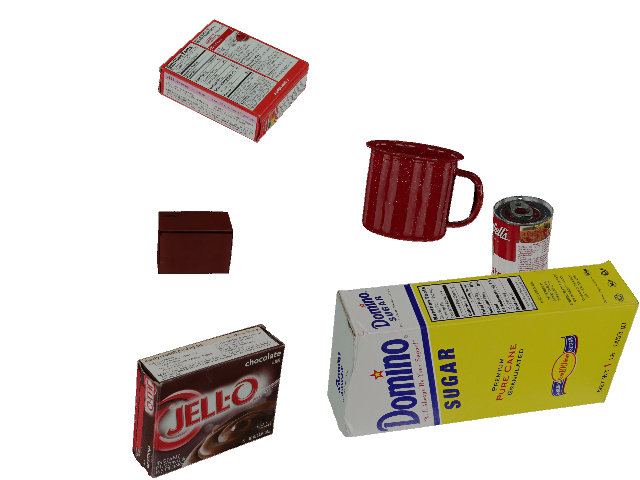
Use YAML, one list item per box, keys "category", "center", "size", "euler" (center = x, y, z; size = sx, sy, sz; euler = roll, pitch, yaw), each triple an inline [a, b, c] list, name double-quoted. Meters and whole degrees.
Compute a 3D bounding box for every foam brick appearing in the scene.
- category: "foam brick"
  center: [-0.135, 0.002, 1.141]
  size: [0.078, 0.051, 0.053]
  euler: [0, 25, -10]

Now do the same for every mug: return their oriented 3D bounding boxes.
- category: "mug"
  center: [0.096, -0.045, 1.009]
  size: [0.117, 0.081, 0.093]
  euler: [10, 14, 13]

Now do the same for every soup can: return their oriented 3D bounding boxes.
- category: "soup can"
  center: [0.234, 0.008, 1.242]
  size: [0.068, 0.102, 0.068]
  euler: [-3, 30, 1]

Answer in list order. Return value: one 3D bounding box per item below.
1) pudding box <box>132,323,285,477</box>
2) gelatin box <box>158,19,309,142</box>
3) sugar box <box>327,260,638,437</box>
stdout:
- category: "pudding box"
  center: [-0.085, 0.120, 0.812]
  size: [0.113, 0.090, 0.039]
  euler: [-16, 39, -36]
- category: "gelatin box"
  center: [-0.065, -0.120, 0.796]
  size: [0.089, 0.030, 0.073]
  euler: [26, 51, 13]
- category: "sugar box"
  center: [0.096, 0.067, 0.650]
  size: [0.176, 0.093, 0.048]
  euler: [-8, 41, -13]
